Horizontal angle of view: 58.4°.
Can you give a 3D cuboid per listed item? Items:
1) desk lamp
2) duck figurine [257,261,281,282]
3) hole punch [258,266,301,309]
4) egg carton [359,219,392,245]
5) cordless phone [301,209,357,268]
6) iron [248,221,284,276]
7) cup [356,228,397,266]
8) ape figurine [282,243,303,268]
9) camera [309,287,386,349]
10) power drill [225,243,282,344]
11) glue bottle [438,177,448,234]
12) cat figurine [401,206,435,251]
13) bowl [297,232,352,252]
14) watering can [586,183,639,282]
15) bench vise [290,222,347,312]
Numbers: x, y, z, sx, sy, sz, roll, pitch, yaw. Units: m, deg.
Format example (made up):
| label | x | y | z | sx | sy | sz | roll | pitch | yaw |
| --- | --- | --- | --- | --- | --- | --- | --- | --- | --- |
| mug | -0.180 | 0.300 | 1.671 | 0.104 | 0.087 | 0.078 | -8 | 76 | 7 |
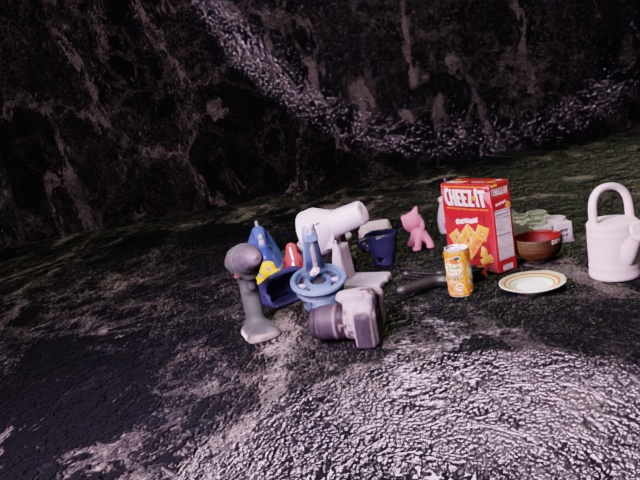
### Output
| label | x | y | z | sx | sy | sz | roll | pitch | yaw |
| --- | --- | --- | --- | --- | --- | --- | --- | --- | --- |
| desk lamp | 0.056 | 0.014 | 1.415 | 0.202 | 0.214 | 0.118 | -5 | 14 | 25 |
| duck figurine | -0.136 | 0.097 | 1.501 | 0.104 | 0.086 | 0.078 | 0 | 16 | 40 |
| hole punch | -0.104 | 0.110 | 1.404 | 0.109 | 0.091 | 0.100 | -20 | 15 | -35 |
| egg carton | 0.174 | -0.018 | 1.797 | 0.107 | 0.069 | 0.150 | -9 | 13 | 7 |
| cordless phone | 0.014 | 0.006 | 1.554 | 0.147 | 0.185 | 0.094 | -3 | 15 | 32 |
| iron | -0.171 | 0.027 | 1.713 | 0.119 | 0.141 | 0.258 | -12 | 13 | -8 |
| cup | 0.158 | 0.027 | 1.549 | 0.118 | 0.095 | 0.091 | -15 | 13 | -19 |
| ape figurine | -0.074 | 0.052 | 1.637 | 0.077 | 0.092 | 0.076 | -4 | 14 | 27 |
| camera | 0.052 | 0.142 | 1.112 | 0.136 | 0.101 | 0.143 | -7 | 13 | 15 |
| power drill | -0.143 | 0.103 | 1.198 | 0.076 | 0.208 | 0.229 | -15 | 13 | -19 |
| glue bottle | 0.397 | -0.108 | 1.772 | 0.078 | 0.173 | 0.037 | -11 | 13 | 0 |
| cat figurine | 0.283 | -0.038 | 1.682 | 0.067 | 0.118 | 0.127 | -12 | 13 | -7 |
| bowl | 0.019 | 0.029 | 1.701 | 0.167 | 0.075 | 0.167 | -10 | 12 | 3 |
| watering can | 0.600 | -0.020 | 1.161 | 0.101 | 0.194 | 0.172 | -17 | 14 | -25 |
| bench vise | -0.023 | 0.064 | 1.246 | 0.122 | 0.220 | 0.206 | -16 | 14 | -24 |
